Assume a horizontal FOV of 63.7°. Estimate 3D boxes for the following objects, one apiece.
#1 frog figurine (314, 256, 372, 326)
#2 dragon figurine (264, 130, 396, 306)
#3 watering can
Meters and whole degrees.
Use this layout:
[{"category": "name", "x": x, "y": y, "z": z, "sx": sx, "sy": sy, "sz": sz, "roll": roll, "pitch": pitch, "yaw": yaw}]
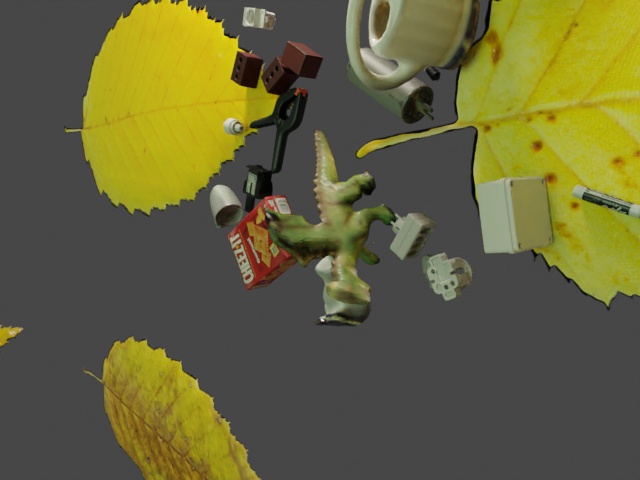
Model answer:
[{"category": "frog figurine", "x": 0.048, "y": 0.096, "z": 1.073, "sx": 0.135, "sy": 0.123, "sz": 0.162, "roll": 97, "pitch": 178, "yaw": -72}, {"category": "dragon figurine", "x": 0.003, "y": -0.051, "z": 1.009, "sx": 0.416, "sy": 0.244, "sz": 0.119, "roll": 59, "pitch": 138, "yaw": 22}, {"category": "watering can", "x": 0.158, "y": -0.405, "z": 0.813, "sx": 0.105, "sy": 0.224, "sz": 0.342, "roll": 44, "pitch": 126, "yaw": 57}]
